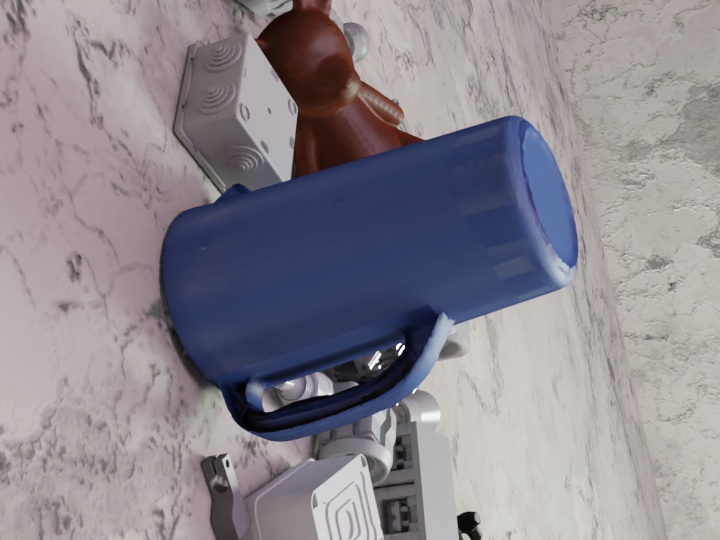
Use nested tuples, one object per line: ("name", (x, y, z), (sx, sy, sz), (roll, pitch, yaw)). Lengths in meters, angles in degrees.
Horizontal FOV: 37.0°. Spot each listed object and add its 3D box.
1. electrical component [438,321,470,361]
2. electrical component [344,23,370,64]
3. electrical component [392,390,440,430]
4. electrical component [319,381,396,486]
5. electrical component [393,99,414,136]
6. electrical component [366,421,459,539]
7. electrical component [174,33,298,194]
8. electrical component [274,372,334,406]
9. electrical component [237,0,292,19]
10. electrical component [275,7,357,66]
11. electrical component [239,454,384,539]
("electrical component", (0.077, 0.056, 1.115), (0.095, 0.054, 0.059), (48, 35, -54))
("electrical component", (-0.016, -0.217, 1.039), (0.046, 0.040, 0.040), (-37, 113, -62))
("electrical component", (0.043, 0.135, 0.996), (0.065, 0.044, 0.044), (7, 72, -64))
("electrical component", (-0.003, 0.134, 0.847), (0.057, 0.058, 0.078), (-86, 156, -44))
("electrical component", (0.016, -0.100, 1.031), (0.113, 0.057, 0.078), (-80, 151, -46))
("electrical component", (0.040, 0.213, 0.909), (0.089, 0.062, 0.150), (38, 44, -61))
("electrical component", (-0.085, -0.109, 0.773), (0.099, 0.048, 0.099), (55, 30, -47))
("electrical component", (-0.045, 0.087, 0.791), (0.061, 0.035, 0.035), (35, 47, -59))
("electrical component", (-0.072, -0.251, 0.839), (0.113, 0.078, 0.057), (16, 55, -68))
("electrical component", (-0.038, -0.196, 0.941), (0.057, 0.058, 0.078), (36, 46, -58))
("electrical component", (-0.033, 0.178, 0.738), (0.113, 0.057, 0.078), (-16, 94, -70))
